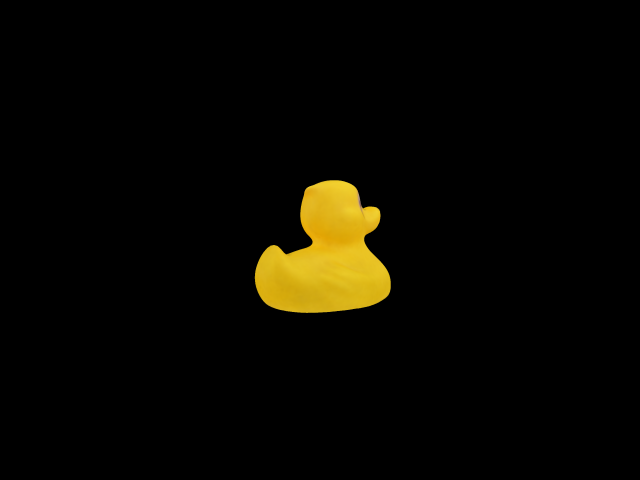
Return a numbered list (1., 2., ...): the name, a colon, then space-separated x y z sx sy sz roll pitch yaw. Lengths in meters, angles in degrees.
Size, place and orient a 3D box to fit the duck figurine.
1. duck figurine: 0.004 0.001 0.400 0.105 0.086 0.077 -5 9 -36
